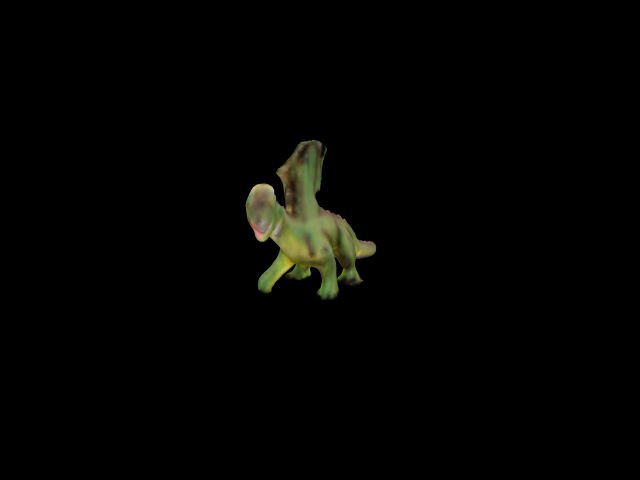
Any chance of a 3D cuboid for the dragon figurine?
[{"bbox_3d":[0.003,-0.043,0.850,0.122,0.240,0.414,6,15,27],"label":"dragon figurine"}]
